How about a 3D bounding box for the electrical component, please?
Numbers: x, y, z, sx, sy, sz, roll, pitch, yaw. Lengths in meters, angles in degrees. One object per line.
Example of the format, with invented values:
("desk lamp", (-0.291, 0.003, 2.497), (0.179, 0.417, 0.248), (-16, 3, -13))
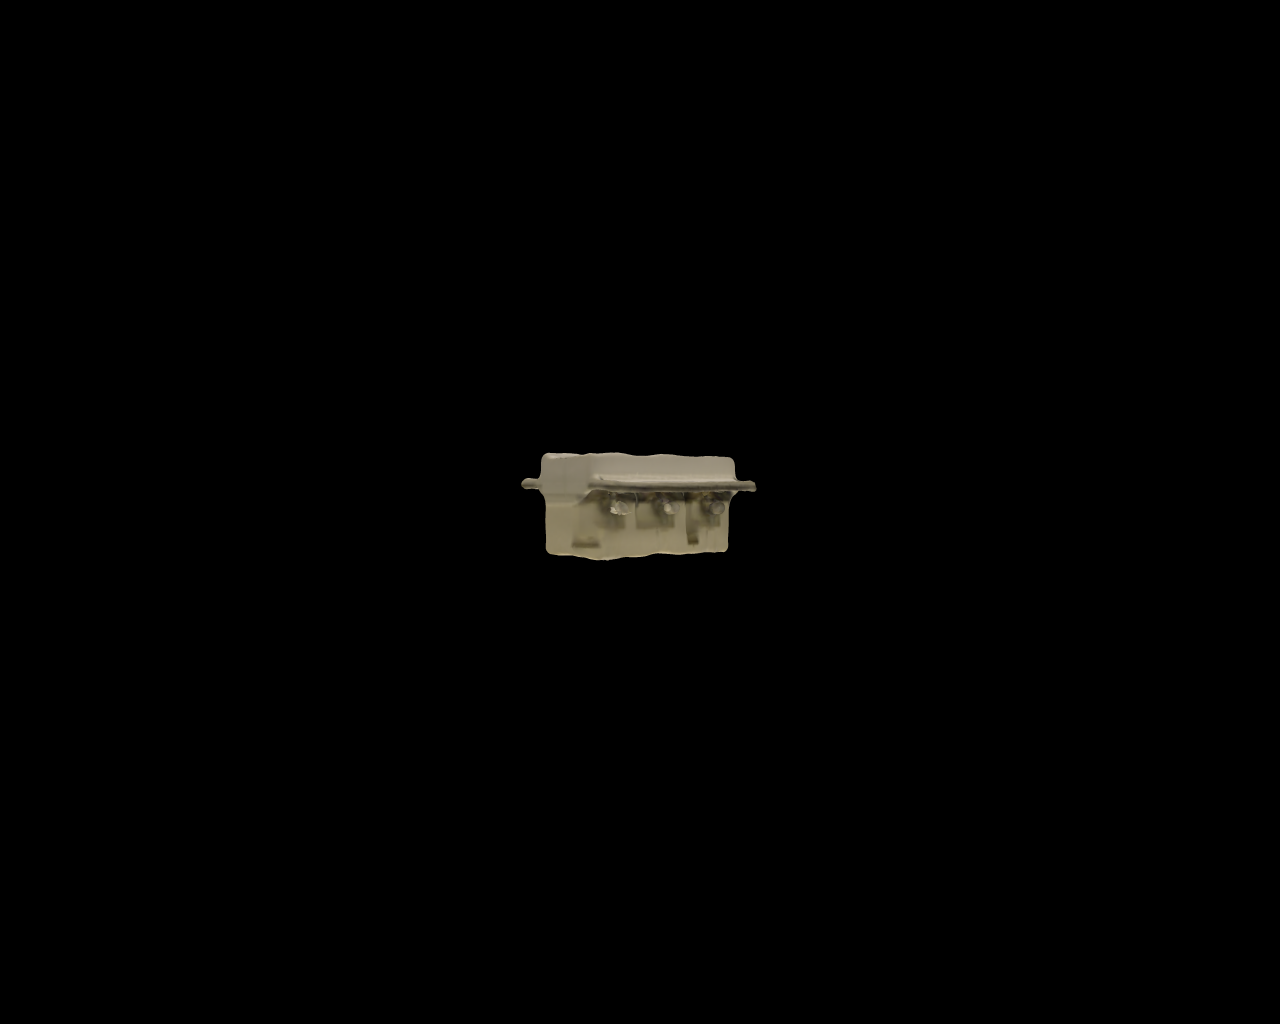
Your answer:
("electrical component", (0.001, -0.003, 0.650), (0.121, 0.063, 0.078), (0, 0, -44))
